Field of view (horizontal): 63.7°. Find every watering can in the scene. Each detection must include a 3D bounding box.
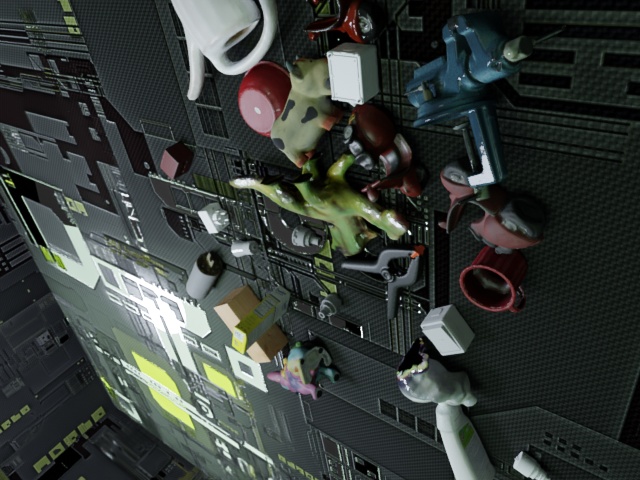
[{"bbox_3d":[-0.209,-0.397,0.940,0.345,0.106,0.222,-15,109,49],"label":"watering can"}]

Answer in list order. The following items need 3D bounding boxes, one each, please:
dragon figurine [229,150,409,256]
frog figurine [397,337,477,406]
[{"bbox_3d":[0.003,-0.052,1.039,0.410,0.124,0.239,1,130,45],"label":"dragon figurine"},{"bbox_3d":[0.245,0.306,1.094,0.159,0.123,0.137,44,175,-9],"label":"frog figurine"}]
